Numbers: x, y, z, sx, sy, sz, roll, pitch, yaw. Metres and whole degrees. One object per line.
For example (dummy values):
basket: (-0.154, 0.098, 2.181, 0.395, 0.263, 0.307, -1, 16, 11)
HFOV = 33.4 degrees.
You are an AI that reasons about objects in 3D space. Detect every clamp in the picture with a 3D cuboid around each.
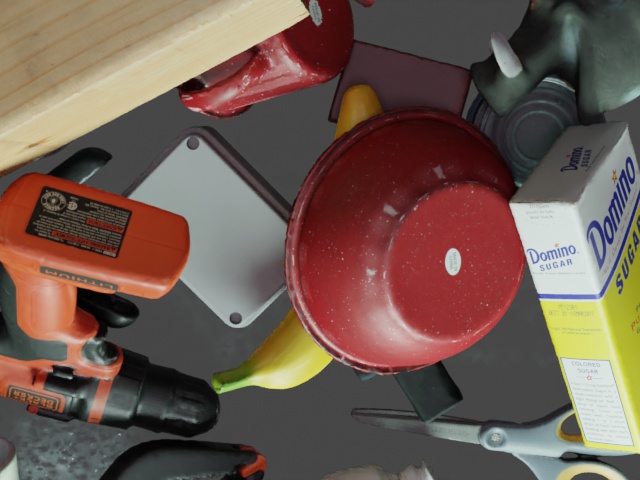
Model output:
clamp: (-0.202, -0.003, 0.687, 0.171, 0.039, 0.120, 2, 103, 0)
clamp: (-0.133, 0.180, 0.672, 0.209, 0.036, 0.164, -34, 106, -15)

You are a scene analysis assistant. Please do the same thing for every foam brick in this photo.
foam brick: (0.048, -0.090, 0.659, 0.078, 0.053, 0.051, 14, 100, -2)

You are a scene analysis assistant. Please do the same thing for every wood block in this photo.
wood block: (-0.119, -0.110, 0.531, 0.206, 0.090, 0.090, -27, 89, 7)

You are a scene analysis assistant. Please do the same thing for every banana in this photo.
banana: (0.006, 0.010, 0.629, 0.069, 0.037, 0.198, 24, 90, -44)

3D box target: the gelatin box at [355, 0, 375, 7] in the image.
gelatin box: (0.021, -0.198, 0.652, 0.073, 0.030, 0.089, 29, 99, -3)

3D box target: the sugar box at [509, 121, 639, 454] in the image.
sugar box: (0.170, 0.029, 0.632, 0.048, 0.093, 0.176, 1, 124, 37)

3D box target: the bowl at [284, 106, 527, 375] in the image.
bowl: (0.063, 0.007, 0.606, 0.161, 0.055, 0.162, -6, 105, -26)

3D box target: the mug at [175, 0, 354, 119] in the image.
mug: (-0.039, -0.116, 0.613, 0.082, 0.117, 0.093, -9, 126, 39)

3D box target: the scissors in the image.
scissors: (0.126, 0.149, 0.715, 0.202, 0.016, 0.096, -6, 99, 3)

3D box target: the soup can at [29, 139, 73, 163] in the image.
soup can: (-0.186, -0.078, 0.643, 0.068, 0.102, 0.068, 0, 100, 2)

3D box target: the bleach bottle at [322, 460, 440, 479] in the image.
bleach bottle: (-0.021, 0.235, 0.712, 0.251, 0.068, 0.102, -35, 101, 4)

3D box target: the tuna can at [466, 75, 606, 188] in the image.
tuna can: (0.135, -0.065, 0.669, 0.086, 0.033, 0.086, 0, 99, 2)

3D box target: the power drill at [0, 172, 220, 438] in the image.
power drill: (-0.133, 0.051, 0.640, 0.184, 0.057, 0.188, 15, 139, -10)
